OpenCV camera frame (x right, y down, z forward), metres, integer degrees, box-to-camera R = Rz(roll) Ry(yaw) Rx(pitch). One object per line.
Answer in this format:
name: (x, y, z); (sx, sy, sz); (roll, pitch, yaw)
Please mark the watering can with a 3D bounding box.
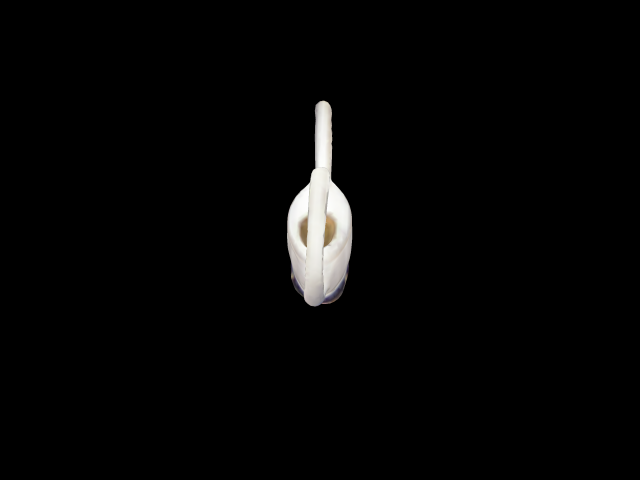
watering can: (0.003, -0.043, 0.850); (0.104, 0.356, 0.219); (3, -33, 2)
